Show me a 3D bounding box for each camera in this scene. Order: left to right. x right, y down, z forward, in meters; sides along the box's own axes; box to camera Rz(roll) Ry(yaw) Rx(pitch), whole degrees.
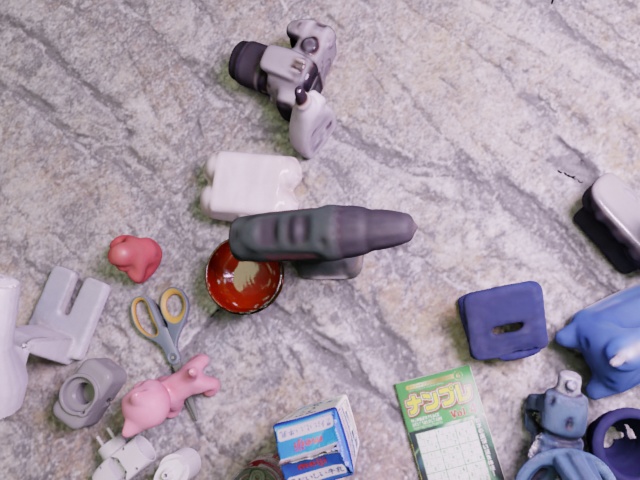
[{"bbox_3d":[-0.060,-0.269,0.859,0.136,0.101,0.143,22,83,10],"label":"camera"}]

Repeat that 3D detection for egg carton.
[{"bbox_3d":[-0.102,-0.076,0.844,0.150,0.069,0.107,5,80,7],"label":"egg carton"}]

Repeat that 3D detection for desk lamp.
[{"bbox_3d":[-0.408,0.128,0.766,0.117,0.213,0.203,17,82,9],"label":"desk lamp"}]

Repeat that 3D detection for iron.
[{"bbox_3d":[0.441,0.102,0.717,0.258,0.141,0.118,-28,78,1],"label":"iron"}]

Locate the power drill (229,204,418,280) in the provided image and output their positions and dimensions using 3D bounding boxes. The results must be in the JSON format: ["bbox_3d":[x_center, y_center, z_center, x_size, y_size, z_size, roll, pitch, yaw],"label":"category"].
[{"bbox_3d":[0.007,0.003,0.747,0.229,0.208,0.075,-3,79,6],"label":"power drill"}]

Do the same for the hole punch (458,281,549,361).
[{"bbox_3d":[0.247,0.110,0.762,0.108,0.091,0.101,-12,79,4],"label":"hole punch"}]

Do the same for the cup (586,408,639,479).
[{"bbox_3d":[0.388,0.258,0.718,0.117,0.095,0.092,17,82,9],"label":"cup"}]

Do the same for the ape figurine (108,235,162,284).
[{"bbox_3d":[-0.276,0.024,0.833,0.076,0.092,0.078,-17,78,3],"label":"ape figurine"}]

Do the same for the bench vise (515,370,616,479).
[{"bbox_3d":[0.280,0.264,0.665,0.121,0.220,0.207,-12,79,4],"label":"bench vise"}]

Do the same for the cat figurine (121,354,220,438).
[{"bbox_3d":[-0.212,0.210,0.779,0.128,0.118,0.067,-33,78,0],"label":"cat figurine"}]

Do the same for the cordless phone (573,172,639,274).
[{"bbox_3d":[0.415,-0.032,0.722,0.094,0.185,0.147,-42,78,-2],"label":"cordless phone"}]

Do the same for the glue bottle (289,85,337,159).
[{"bbox_3d":[-0.016,-0.174,0.800,0.037,0.173,0.078,38,86,12],"label":"glue bottle"}]
